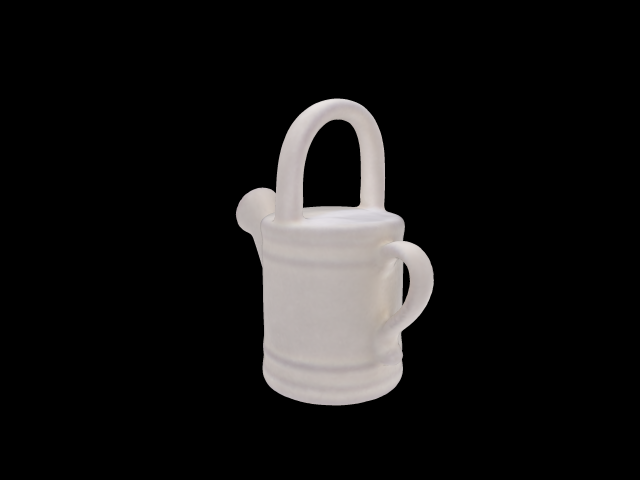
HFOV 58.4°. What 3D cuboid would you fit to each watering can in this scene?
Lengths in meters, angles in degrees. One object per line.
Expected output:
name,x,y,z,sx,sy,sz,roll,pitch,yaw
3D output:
watering can,0.002,0.002,0.398,0.172,0.194,0.101,5,12,26
